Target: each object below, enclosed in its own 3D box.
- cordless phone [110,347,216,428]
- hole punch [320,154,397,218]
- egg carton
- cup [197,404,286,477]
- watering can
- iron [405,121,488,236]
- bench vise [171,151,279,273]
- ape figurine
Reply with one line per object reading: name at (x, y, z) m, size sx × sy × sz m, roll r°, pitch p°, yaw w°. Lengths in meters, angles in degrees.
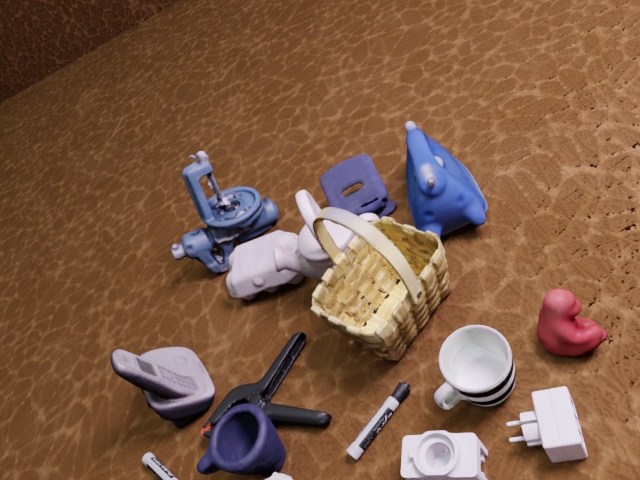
cordless phone at (-0.263, 0.204, 0.913) m, size 0.094 × 0.186 × 0.147 m, roll -44°, pitch 41°, yaw -7°
hole punch at (0.066, -0.084, 1.014) m, size 0.108 × 0.091 × 0.101 m, roll -27°, pitch 42°, yaw 12°
egg carton at (-0.099, 0.048, 1.028) m, size 0.150 × 0.070 × 0.107 m, roll -21°, pitch 43°, yaw 19°
cup at (-0.100, 0.293, 0.783) m, size 0.118 × 0.095 × 0.091 m, roll -38°, pitch 41°, yaw 0°
watering can at (0.009, 0.005, 0.894) m, size 0.173 × 0.195 × 0.100 m, roll -43°, pitch 41°, yaw -5°
iron at (0.175, -0.119, 0.930) m, size 0.118 × 0.142 × 0.258 m, roll -26°, pitch 42°, yaw 14°
bench vise at (-0.201, -0.047, 1.072) m, size 0.121 × 0.220 × 0.207 m, roll 23°, pitch 68°, yaw 45°
ape figurine at (0.294, 0.093, 0.687) m, size 0.076 × 0.092 × 0.077 m, roll -24°, pitch 42°, yaw 15°
